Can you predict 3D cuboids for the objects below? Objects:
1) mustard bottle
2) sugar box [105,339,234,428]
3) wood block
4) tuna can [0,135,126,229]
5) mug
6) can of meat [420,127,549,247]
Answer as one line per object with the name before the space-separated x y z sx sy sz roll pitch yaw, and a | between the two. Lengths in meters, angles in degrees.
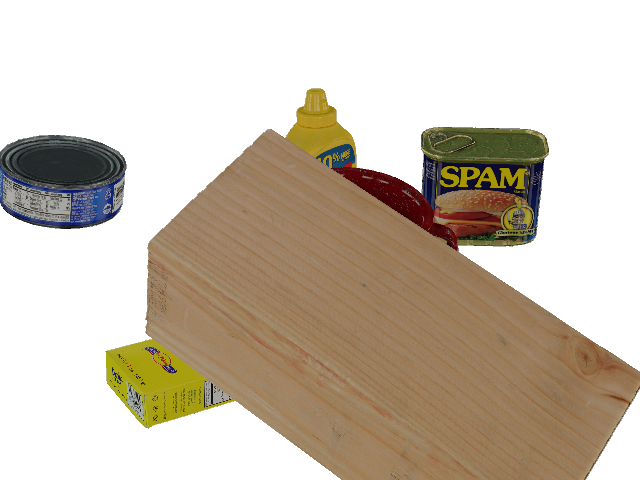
mustard bottle | -0.002 -0.064 1.109 0.096 0.192 0.058 -24 32 -39
sugar box | -0.115 0.125 1.066 0.175 0.048 0.093 -16 32 -30
wood block | 0.027 0.053 0.495 0.206 0.090 0.090 34 -33 13
tuna can | -0.178 -0.041 0.736 0.086 0.034 0.086 8 26 -4
mug | 0.033 0.010 0.709 0.117 0.081 0.093 3 33 -10
can of meat | 0.132 -0.043 0.880 0.102 0.084 0.057 2 30 4
